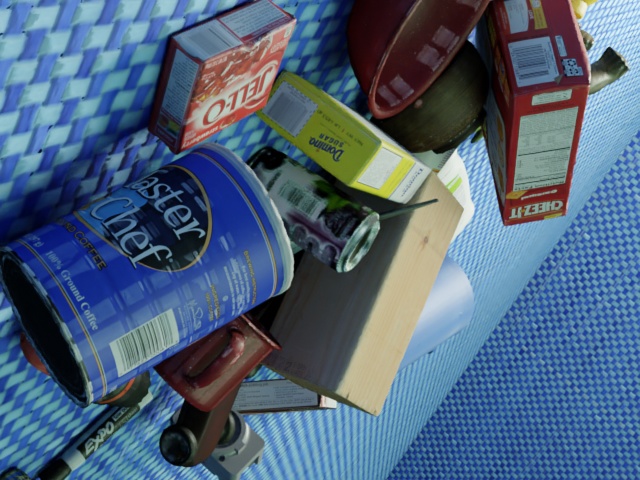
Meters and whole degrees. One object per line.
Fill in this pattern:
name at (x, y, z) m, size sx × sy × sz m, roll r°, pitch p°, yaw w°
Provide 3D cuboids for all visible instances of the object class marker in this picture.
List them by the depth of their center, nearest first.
marker at (-0.192, 0.169, 0.909) m, size 0.121 × 0.020 × 0.020 m, roll -43°, pitch 162°, yaw -27°

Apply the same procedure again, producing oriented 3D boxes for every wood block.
wood block at (0.039, 0.038, 0.943) m, size 0.090 × 0.090 × 0.206 m, roll 40°, pitch 70°, yaw -55°

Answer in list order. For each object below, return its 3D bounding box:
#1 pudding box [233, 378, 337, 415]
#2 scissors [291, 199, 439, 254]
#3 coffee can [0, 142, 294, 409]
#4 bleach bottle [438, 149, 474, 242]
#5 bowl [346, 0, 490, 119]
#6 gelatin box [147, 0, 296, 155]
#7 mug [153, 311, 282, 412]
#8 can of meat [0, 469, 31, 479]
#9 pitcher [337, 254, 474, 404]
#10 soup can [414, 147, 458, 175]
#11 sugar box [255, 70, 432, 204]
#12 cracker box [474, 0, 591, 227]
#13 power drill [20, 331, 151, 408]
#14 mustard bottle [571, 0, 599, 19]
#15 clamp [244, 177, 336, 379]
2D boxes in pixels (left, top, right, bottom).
pudding box at (-0.044, 0.173, 1.181) m, size 0.113 × 0.039 × 0.090 m, roll -8°, pitch 170°, yaw 11°
scissors at (-0.006, 0.001, 0.895) m, size 0.201 × 0.016 × 0.096 m, roll -12°, pitch 165°, yaw -19°
coffee can at (-0.101, 0.018, 0.620) m, size 0.140 × 0.103 × 0.103 m, roll -30°, pitch 156°, yaw -25°
bleach bottle at (0.129, -0.064, 1.208) m, size 0.102 × 0.068 × 0.251 m, roll -48°, pitch 162°, yaw -12°
bowl at (0.069, -0.172, 0.804) m, size 0.162 × 0.055 × 0.162 m, roll -46°, pitch 164°, yaw -18°
gelatin box at (-0.059, -0.101, 0.651) m, size 0.089 × 0.030 × 0.073 m, roll -35°, pitch 159°, yaw -43°
mug at (-0.089, 0.088, 0.865) m, size 0.081 × 0.093 × 0.117 m, roll -45°, pitch -162°, yaw -2°
can of meat at (-0.225, 0.235, 0.845) m, size 0.057 × 0.084 × 0.102 m, roll -44°, pitch 163°, yaw -24°
pitcher at (0.079, 0.097, 1.341) m, size 0.242 × 0.149 × 0.145 m, roll -29°, pitch 168°, yaw -47°
soup can at (0.099, -0.101, 1.026) m, size 0.102 × 0.068 × 0.068 m, roll -55°, pitch 164°, yaw 15°
sugar box at (0.023, -0.074, 0.826) m, size 0.048 × 0.093 × 0.176 m, roll -52°, pitch 164°, yaw 6°
cracker box at (0.188, -0.138, 0.969) m, size 0.072 × 0.164 × 0.213 m, roll -8°, pitch 150°, yaw 3°
power drill at (-0.113, 0.039, 0.763) m, size 0.187 × 0.057 × 0.184 m, roll -49°, pitch 164°, yaw -9°
mustard bottle at (0.259, -0.285, 1.002) m, size 0.191 × 0.058 × 0.096 m, roll -66°, pitch 161°, yaw 4°
clamp at (-0.014, 0.039, 0.986) m, size 0.164 × 0.036 × 0.210 m, roll 3°, pitch 106°, yaw -67°
